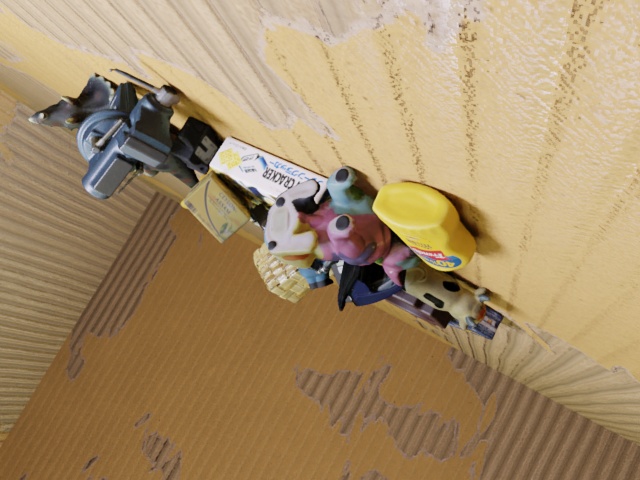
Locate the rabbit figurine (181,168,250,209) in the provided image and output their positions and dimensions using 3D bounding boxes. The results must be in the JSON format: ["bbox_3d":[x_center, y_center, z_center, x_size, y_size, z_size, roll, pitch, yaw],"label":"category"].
[{"bbox_3d":[-0.208,-0.109,1.099,0.122,0.162,0.173,41,156,2],"label":"rabbit figurine"}]

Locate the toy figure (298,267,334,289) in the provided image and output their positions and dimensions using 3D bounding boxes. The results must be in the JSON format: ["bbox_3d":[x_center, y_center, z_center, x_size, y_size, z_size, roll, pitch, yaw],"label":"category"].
[{"bbox_3d":[-0.020,0.014,1.125,0.089,0.082,0.180,178,76,-78],"label":"toy figure"}]

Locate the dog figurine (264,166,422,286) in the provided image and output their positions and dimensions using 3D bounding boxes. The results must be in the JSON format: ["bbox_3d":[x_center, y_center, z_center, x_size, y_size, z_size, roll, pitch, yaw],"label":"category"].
[{"bbox_3d":[0.049,0.002,0.780,0.192,0.108,0.219,-19,147,28],"label":"dog figurine"}]

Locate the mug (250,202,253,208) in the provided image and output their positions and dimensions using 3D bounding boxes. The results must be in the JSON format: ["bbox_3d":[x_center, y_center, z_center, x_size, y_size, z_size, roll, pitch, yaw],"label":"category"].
[{"bbox_3d":[-0.213,-0.123,1.257,0.110,0.081,0.107,54,174,22],"label":"mug"}]

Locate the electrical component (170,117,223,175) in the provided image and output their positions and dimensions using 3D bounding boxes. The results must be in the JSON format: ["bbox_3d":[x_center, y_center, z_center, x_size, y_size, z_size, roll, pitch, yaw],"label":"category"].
[{"bbox_3d":[-0.219,-0.167,0.921,0.048,0.075,0.119,26,176,20],"label":"electrical component"}]

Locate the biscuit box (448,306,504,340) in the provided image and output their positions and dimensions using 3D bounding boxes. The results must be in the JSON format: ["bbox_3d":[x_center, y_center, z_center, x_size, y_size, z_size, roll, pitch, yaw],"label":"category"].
[{"bbox_3d":[0.324,0.169,1.223,0.063,0.059,0.203,31,173,-16],"label":"biscuit box"}]

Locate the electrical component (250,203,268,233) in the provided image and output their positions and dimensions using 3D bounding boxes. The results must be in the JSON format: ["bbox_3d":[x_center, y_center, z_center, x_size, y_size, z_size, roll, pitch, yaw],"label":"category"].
[{"bbox_3d":[-0.080,-0.028,0.942,0.078,0.045,0.102,57,180,19],"label":"electrical component"}]

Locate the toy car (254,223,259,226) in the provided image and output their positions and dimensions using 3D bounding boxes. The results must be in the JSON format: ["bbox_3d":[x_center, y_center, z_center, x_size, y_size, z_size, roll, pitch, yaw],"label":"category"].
[{"bbox_3d":[-0.206,-0.088,1.518,0.202,0.056,0.073,28,173,6],"label":"toy car"}]

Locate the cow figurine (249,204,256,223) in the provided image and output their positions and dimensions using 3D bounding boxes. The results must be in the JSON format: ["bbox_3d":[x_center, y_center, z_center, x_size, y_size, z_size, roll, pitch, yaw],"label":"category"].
[{"bbox_3d":[-0.169,-0.083,1.384,0.098,0.068,0.167,20,172,21],"label":"cow figurine"}]

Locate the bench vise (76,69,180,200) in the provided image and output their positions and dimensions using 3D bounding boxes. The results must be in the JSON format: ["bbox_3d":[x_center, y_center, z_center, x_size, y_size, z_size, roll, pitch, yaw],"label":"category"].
[{"bbox_3d":[-0.310,-0.189,0.862,0.129,0.223,0.241,15,-145,-34],"label":"bench vise"}]

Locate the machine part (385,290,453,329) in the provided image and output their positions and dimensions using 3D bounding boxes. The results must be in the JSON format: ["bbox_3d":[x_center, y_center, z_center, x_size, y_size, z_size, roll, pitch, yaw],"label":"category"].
[{"bbox_3d":[0.195,0.105,1.182,0.201,0.087,0.201,25,174,33],"label":"machine part"}]

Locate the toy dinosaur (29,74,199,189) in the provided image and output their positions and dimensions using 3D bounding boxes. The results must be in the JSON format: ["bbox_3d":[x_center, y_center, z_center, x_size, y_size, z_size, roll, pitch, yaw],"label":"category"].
[{"bbox_3d":[-0.354,-0.199,1.095,0.404,0.131,0.192,27,176,-29],"label":"toy dinosaur"}]

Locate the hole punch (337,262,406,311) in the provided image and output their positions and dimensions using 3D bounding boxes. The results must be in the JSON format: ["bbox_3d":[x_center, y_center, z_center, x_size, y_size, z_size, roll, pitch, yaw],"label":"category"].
[{"bbox_3d":[0.086,0.046,0.898,0.092,0.142,0.115,14,145,-10],"label":"hole punch"}]

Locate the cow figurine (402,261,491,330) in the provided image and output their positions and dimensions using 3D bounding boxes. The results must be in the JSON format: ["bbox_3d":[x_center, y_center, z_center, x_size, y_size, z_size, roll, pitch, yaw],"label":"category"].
[{"bbox_3d":[0.229,0.095,0.998,0.195,0.085,0.127,32,179,-13],"label":"cow figurine"}]

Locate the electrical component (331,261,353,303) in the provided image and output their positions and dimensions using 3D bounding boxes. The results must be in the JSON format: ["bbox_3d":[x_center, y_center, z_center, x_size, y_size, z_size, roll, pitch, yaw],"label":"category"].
[{"bbox_3d":[0.084,0.054,1.077,0.115,0.134,0.058,-10,-169,40],"label":"electrical component"}]

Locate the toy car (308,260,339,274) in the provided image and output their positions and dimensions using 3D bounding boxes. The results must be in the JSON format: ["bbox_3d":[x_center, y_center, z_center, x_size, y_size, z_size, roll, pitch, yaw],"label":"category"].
[{"bbox_3d":[-0.002,-0.003,1.028,0.162,0.109,0.102,46,-170,34],"label":"toy car"}]

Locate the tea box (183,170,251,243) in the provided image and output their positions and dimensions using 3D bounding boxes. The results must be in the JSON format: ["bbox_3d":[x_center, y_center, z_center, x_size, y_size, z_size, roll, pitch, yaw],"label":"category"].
[{"bbox_3d":[-0.178,-0.066,0.950,0.098,0.068,0.170,49,-177,-17],"label":"tea box"}]
